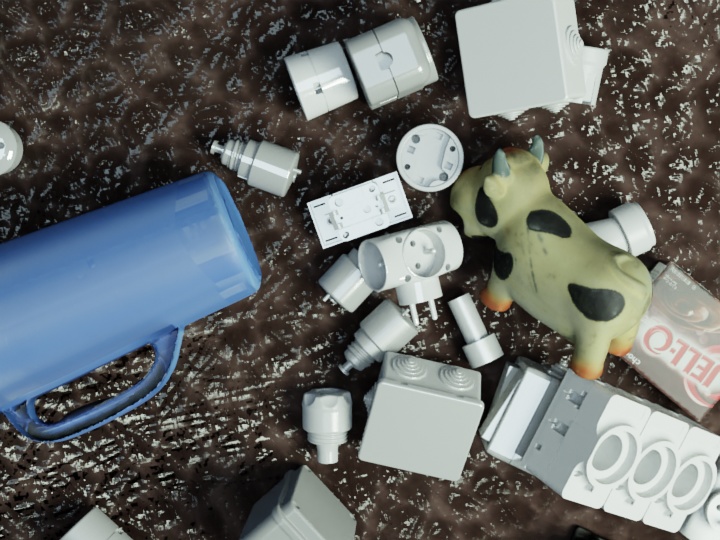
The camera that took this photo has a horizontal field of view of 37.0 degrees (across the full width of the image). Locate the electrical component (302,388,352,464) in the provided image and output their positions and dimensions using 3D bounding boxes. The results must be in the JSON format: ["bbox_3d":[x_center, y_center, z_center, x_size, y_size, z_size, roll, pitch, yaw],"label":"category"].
[{"bbox_3d":[-0.028,0.134,0.924,0.043,0.043,0.062,0,96,1],"label":"electrical component"}]

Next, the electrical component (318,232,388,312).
[{"bbox_3d":[0.000,0.000,0.913,0.040,0.040,0.078,43,92,-3],"label":"electrical component"}]

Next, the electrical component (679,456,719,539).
[{"bbox_3d":[0.308,0.201,0.906,0.044,0.079,0.077,31,95,6],"label":"electrical component"}]

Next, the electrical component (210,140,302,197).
[{"bbox_3d":[-0.087,-0.090,0.906,0.078,0.040,0.040,20,95,0],"label":"electrical component"}]

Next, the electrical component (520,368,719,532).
[{"bbox_3d":[0.219,0.151,0.877,0.150,0.062,0.089,23,96,-34],"label":"electrical component"}]

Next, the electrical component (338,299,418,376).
[{"bbox_3d":[0.014,0.060,0.918,0.078,0.040,0.040,-43,93,4],"label":"electrical component"}]

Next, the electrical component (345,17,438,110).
[{"bbox_3d":[0.026,-0.167,0.870,0.059,0.095,0.053,-23,94,3],"label":"electrical component"}]

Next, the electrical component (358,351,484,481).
[{"bbox_3d":[0.051,0.121,0.903,0.100,0.048,0.099,13,124,-1],"label":"electrical component"}]

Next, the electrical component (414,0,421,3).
[{"bbox_3d":[0.037,-0.268,0.878,0.062,0.061,0.096,-13,95,2],"label":"electrical component"}]

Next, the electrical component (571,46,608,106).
[{"bbox_3d":[0.183,-0.162,0.897,0.040,0.040,0.046,8,100,0],"label":"electrical component"}]

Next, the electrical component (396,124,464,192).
[{"bbox_3d":[0.057,-0.093,0.900,0.055,0.047,0.055,0,95,1],"label":"electrical component"}]

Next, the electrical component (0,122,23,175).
[{"bbox_3d":[-0.303,-0.101,0.898,0.048,0.062,0.048,0,94,0],"label":"electrical component"}]

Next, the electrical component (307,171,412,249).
[{"bbox_3d":[0.000,-0.050,0.897,0.081,0.064,0.042,-20,94,3],"label":"electrical component"}]

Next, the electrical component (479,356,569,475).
[{"bbox_3d":[0.144,0.115,0.910,0.061,0.061,0.096,25,95,-1],"label":"electrical component"}]

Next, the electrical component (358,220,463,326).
[{"bbox_3d":[0.046,0.005,0.888,0.077,0.044,0.079,-15,94,-29],"label":"electrical component"}]

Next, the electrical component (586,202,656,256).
[{"bbox_3d":[0.214,-0.028,0.905,0.055,0.045,0.045,-25,94,2],"label":"electrical component"}]

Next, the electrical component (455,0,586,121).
[{"bbox_3d":[0.132,-0.174,0.874,0.100,0.048,0.099,-6,96,35],"label":"electrical component"}]

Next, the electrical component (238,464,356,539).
[{"bbox_3d":[-0.049,0.219,0.897,0.057,0.113,0.078,-42,93,7],"label":"electrical component"}]

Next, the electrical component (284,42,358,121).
[{"bbox_3d":[-0.032,-0.158,0.893,0.047,0.055,0.055,-21,94,-1],"label":"electrical component"}]

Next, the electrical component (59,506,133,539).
[{"bbox_3d":[-0.232,0.239,0.931,0.055,0.055,0.047,-44,89,4],"label":"electrical component"}]
